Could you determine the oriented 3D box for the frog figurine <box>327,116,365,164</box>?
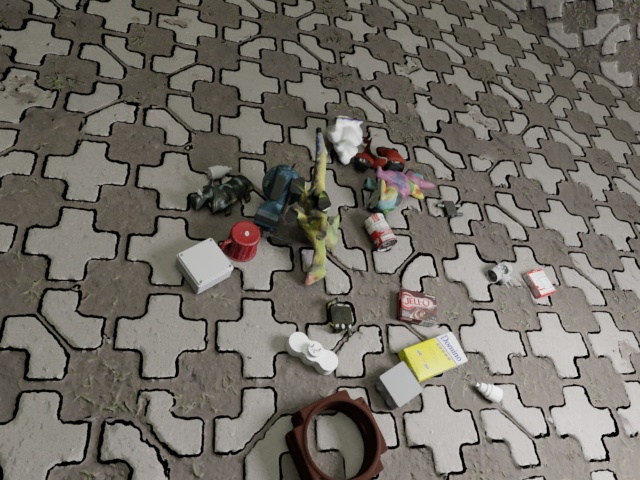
[{"bbox_3d":[0.084,-0.335,1.753,0.123,0.159,0.137,5,3,41],"label":"frog figurine"}]

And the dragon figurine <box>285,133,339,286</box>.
[{"bbox_3d":[0.004,-0.074,1.471,0.122,0.417,0.239,4,-22,18],"label":"dragon figurine"}]
